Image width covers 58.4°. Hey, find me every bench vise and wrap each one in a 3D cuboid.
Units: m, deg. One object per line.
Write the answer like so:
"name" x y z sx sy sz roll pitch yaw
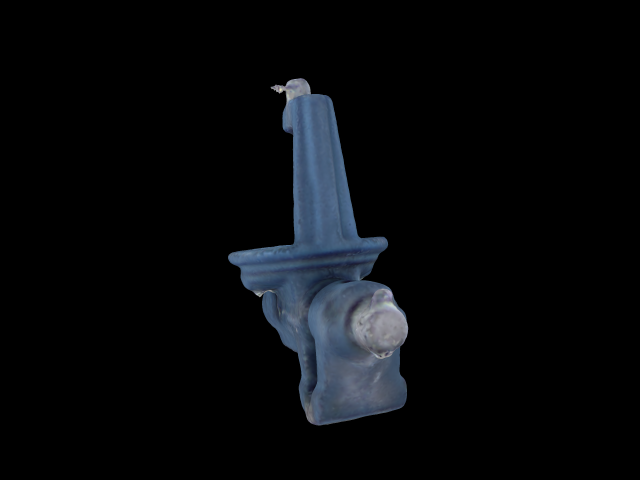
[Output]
"bench vise" 0.013 -0.001 0.407 0.122 0.220 0.206 -12 20 -36
